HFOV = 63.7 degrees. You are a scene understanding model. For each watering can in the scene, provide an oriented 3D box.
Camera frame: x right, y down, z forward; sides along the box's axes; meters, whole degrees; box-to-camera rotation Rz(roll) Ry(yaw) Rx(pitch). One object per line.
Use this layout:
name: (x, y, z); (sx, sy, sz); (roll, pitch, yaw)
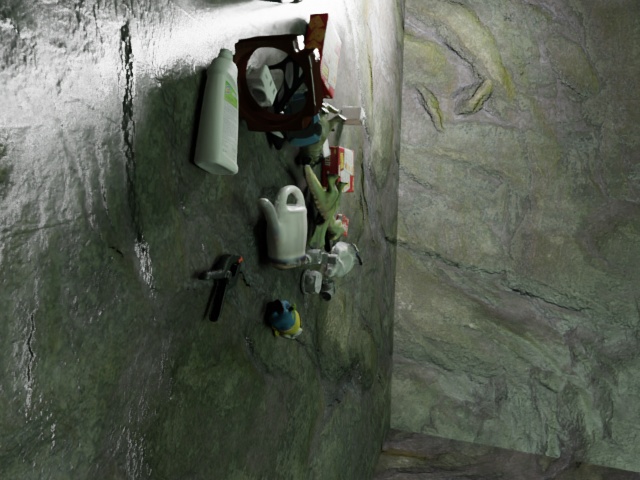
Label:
watering can: (-0.099, -0.028, 1.347); (0.350, 0.104, 0.223); (-28, 120, -73)

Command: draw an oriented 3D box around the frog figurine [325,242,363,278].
frog figurine: (0.070, 0.087, 1.974); (0.161, 0.124, 0.134); (-36, 148, -21)

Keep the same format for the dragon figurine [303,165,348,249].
dragon figurine: (0.005, -0.083, 1.653); (0.408, 0.122, 0.244); (19, 75, -68)
